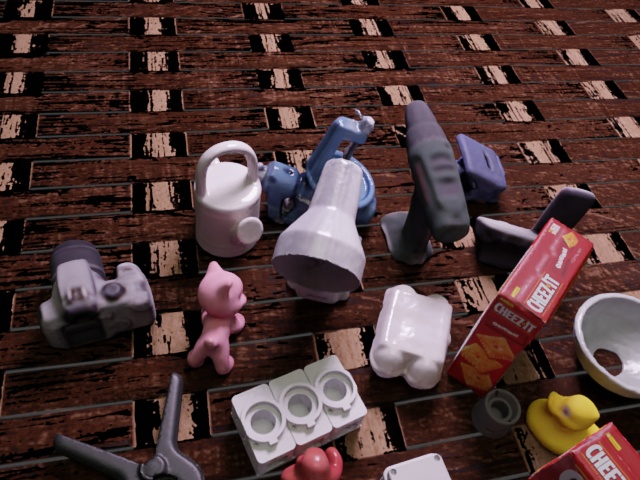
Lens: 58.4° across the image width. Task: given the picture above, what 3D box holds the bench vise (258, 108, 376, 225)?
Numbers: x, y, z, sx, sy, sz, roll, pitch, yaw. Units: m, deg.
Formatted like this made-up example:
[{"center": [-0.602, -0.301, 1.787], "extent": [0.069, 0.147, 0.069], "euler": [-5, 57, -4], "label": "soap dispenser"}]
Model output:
[{"center": [0.000, -0.102, 0.886], "extent": [0.208, 0.220, 0.121], "euler": [-8, 54, -15], "label": "bench vise"}]

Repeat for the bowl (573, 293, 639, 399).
[{"center": [0.444, 0.166, 0.845], "extent": [0.167, 0.075, 0.167], "euler": [5, 52, -6], "label": "bowl"}]

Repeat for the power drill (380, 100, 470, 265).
[{"center": [0.157, -0.070, 0.895], "extent": [0.076, 0.208, 0.229], "euler": [-6, 54, -14], "label": "power drill"}]

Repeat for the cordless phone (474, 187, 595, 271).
[{"center": [0.336, -0.033, 0.911], "extent": [0.147, 0.185, 0.094], "euler": [14, 51, 2], "label": "cordless phone"}]

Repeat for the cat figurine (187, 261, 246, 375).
[{"center": [-0.137, 0.098, 0.772], "extent": [0.067, 0.118, 0.128], "euler": [9, 51, -2], "label": "cat figurine"}]

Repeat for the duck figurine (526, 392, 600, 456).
[{"center": [0.338, 0.241, 0.762], "extent": [0.104, 0.086, 0.078], "euler": [31, 54, 14], "label": "duck figurine"}]

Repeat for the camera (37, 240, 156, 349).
[{"center": [-0.312, 0.058, 0.784], "extent": [0.143, 0.101, 0.136], "euler": [-14, 56, -19], "label": "camera"}]

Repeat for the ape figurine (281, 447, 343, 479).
[{"center": [-0.007, 0.273, 0.674], "extent": [0.078, 0.092, 0.076], "euler": [0, 52, -9], "label": "ape figurine"}]

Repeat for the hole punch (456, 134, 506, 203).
[{"center": [0.288, -0.132, 1.040], "extent": [0.101, 0.091, 0.108], "euler": [1, 52, -8], "label": "hole punch"}]

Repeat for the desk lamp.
[{"center": [0.007, 0.003, 0.809], "extent": [0.118, 0.213, 0.203], "euler": [14, 51, 2], "label": "desk lamp"}]

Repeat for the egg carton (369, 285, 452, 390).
[{"center": [0.132, 0.137, 0.818], "extent": [0.107, 0.069, 0.150], "euler": [16, 52, 3], "label": "egg carton"}]

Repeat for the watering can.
[{"center": [-0.132, -0.064, 0.850], "extent": [0.172, 0.194, 0.101], "euler": [38, 56, 20], "label": "watering can"}]
